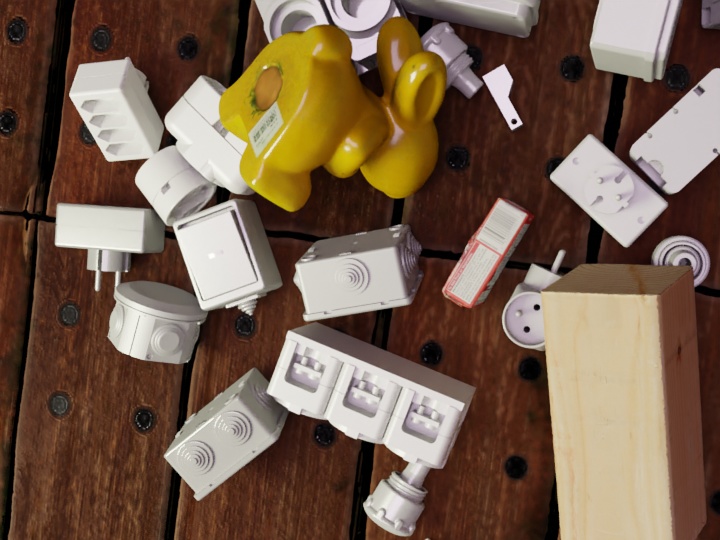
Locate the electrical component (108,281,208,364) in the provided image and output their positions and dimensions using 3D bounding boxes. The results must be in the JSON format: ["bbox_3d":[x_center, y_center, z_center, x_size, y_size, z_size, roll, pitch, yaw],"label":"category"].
[{"bbox_3d":[-0.174,0.043,0.920,0.080,0.080,0.051,19,101,11],"label":"electrical component"}]

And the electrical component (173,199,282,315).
[{"bbox_3d":[-0.111,-0.007,0.914,0.062,0.061,0.096,-20,88,12],"label":"electrical component"}]

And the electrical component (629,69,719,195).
[{"bbox_3d":[0.258,-0.105,0.835,0.089,0.056,0.050,-44,83,10],"label":"electrical component"}]

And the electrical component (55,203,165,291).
[{"bbox_3d":[-0.220,-0.018,0.944,0.083,0.047,0.075,5,93,12],"label":"electrical component"}]

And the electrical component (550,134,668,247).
[{"bbox_3d":[0.194,-0.062,0.839,0.083,0.076,0.047,44,100,8],"label":"electrical component"}]

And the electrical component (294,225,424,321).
[{"bbox_3d":[0.000,0.000,0.872,0.100,0.099,0.048,-10,103,12],"label":"electrical component"}]

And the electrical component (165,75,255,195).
[{"bbox_3d":[-0.116,-0.111,0.915,0.095,0.054,0.059,45,100,7],"label":"electrical component"}]

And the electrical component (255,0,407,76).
[{"bbox_3d":[-0.039,-0.251,0.891,0.105,0.060,0.186,-23,87,12],"label":"electrical component"}]

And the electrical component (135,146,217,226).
[{"bbox_3d":[-0.160,-0.073,0.926,0.055,0.055,0.047,-44,79,10],"label":"electrical component"}]

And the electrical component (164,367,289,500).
[{"bbox_3d":[-0.110,0.134,0.900,0.100,0.099,0.048,-39,97,11],"label":"electrical component"}]

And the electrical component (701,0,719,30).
[{"bbox_3d":[0.303,-0.238,0.790,0.056,0.109,0.108,0,92,-12],"label":"electrical component"}]

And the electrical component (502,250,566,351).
[{"bbox_3d":[0.145,0.020,0.852,0.043,0.077,0.079,25,97,11],"label":"electrical component"}]

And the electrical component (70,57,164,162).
[{"bbox_3d":[-0.204,-0.150,0.928,0.047,0.083,0.075,-3,53,13],"label":"electrical component"}]

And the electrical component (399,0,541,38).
[{"bbox_3d":[0.089,-0.230,0.856,0.113,0.078,0.057,15,92,11],"label":"electrical component"}]

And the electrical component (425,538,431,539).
[{"bbox_3d":[0.028,0.281,0.885,0.113,0.078,0.057,-36,87,11],"label":"electrical component"}]

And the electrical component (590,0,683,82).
[{"bbox_3d":[0.215,-0.206,0.814,0.056,0.109,0.108,15,95,14],"label":"electrical component"}]

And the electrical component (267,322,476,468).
[{"bbox_3d":[0.010,0.102,0.877,0.150,0.089,0.061,22,96,11],"label":"electrical component"}]

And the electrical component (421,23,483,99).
[{"bbox_3d":[0.073,-0.167,0.879,0.062,0.048,0.048,44,100,1],"label":"electrical component"}]

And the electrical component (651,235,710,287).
[{"bbox_3d":[0.250,-0.005,0.836,0.043,0.062,0.043,0,92,12],"label":"electrical component"}]

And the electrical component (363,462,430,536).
[{"bbox_3d":[0.036,0.187,0.898,0.048,0.048,0.062,31,91,9],"label":"electrical component"}]
